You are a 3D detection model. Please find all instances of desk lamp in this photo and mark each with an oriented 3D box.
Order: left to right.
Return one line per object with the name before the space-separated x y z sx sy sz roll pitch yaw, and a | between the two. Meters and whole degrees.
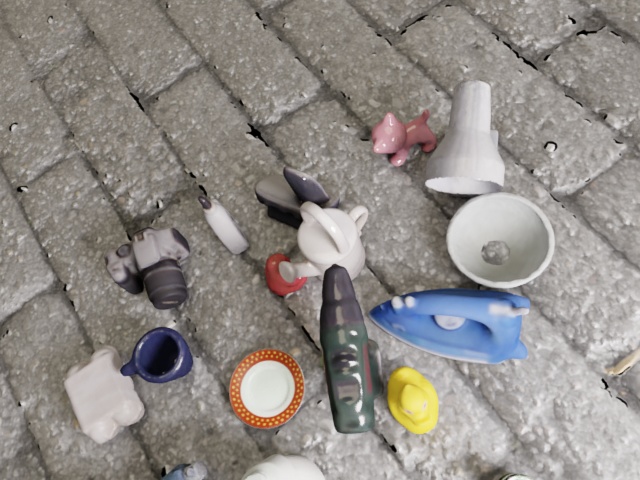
desk lamp | 0.241 -0.147 0.945 0.117 0.214 0.203 5 69 13

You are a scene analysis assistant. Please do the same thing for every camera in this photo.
camera | -0.306 0.058 1.033 0.143 0.101 0.136 -24 65 1

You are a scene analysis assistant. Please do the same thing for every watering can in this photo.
watering can | 0.010 0.005 0.940 0.100 0.194 0.173 21 74 19

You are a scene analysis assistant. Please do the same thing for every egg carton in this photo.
egg carton | -0.368 0.263 0.978 0.107 0.069 0.150 -34 66 -4

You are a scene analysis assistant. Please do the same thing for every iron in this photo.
iron | 0.194 0.115 0.887 0.257 0.142 0.119 4 69 13

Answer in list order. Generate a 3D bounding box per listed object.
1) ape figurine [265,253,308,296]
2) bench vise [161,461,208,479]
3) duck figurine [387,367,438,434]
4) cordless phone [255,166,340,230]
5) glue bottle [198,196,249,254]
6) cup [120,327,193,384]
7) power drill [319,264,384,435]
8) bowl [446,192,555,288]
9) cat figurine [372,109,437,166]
ape figurine | -0.066 0.052 0.992 0.076 0.092 0.077 -45 67 -8
bench vise | -0.273 0.384 0.827 0.121 0.220 0.207 33 78 22
duck figurine | 0.140 0.241 0.876 0.077 0.086 0.104 -23 65 2
cordless phone | -0.051 -0.095 0.998 0.147 0.185 0.094 19 73 18
glue bottle | -0.177 -0.037 1.006 0.037 0.173 0.078 -31 65 -2
cup | -0.266 0.207 0.967 0.117 0.095 0.091 -25 65 1
power drill | 0.045 0.173 0.856 0.075 0.209 0.229 -10 66 8
bowl | 0.294 0.009 0.946 0.167 0.075 0.167 -4 67 10
cat figurine | 0.146 -0.193 1.036 0.128 0.118 0.067 -28 65 -1
